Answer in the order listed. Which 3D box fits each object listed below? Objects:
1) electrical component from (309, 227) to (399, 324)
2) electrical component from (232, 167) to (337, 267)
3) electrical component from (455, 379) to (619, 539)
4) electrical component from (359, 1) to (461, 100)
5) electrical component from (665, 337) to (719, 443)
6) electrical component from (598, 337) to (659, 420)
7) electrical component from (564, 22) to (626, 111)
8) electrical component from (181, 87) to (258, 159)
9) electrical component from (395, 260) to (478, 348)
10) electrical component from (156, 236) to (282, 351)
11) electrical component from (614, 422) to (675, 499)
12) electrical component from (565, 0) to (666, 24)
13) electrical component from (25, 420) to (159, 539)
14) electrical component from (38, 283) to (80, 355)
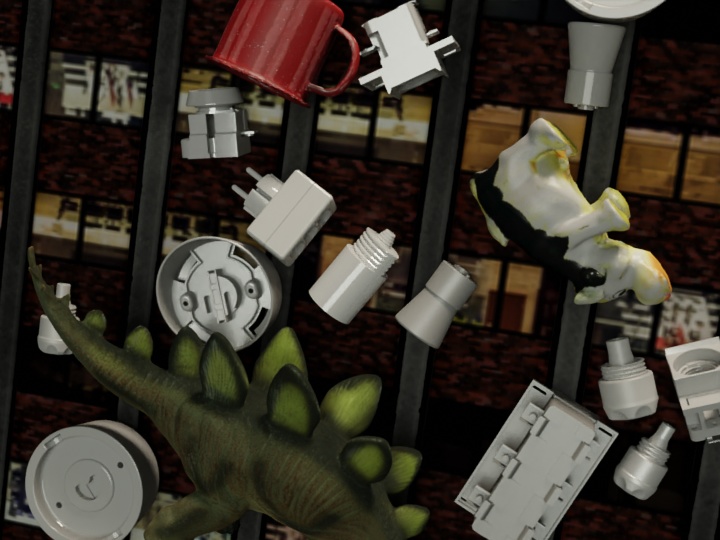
[{"bbox_3d":[0.000,0.000,0.883,0.043,0.043,0.081,41,101,6],"label":"electrical component"},{"bbox_3d":[-0.070,-0.053,0.885,0.077,0.047,0.065,38,86,7],"label":"electrical component"},{"bbox_3d":[0.139,0.161,0.857,0.079,0.063,0.121,32,101,8],"label":"electrical component"},{"bbox_3d":[0.036,-0.176,0.862,0.081,0.042,0.063,-22,88,12],"label":"electrical component"},{"bbox_3d":[0.264,0.093,0.822,0.042,0.081,0.063,-14,114,13],"label":"electrical component"},{"bbox_3d":[0.209,0.084,0.846,0.043,0.043,0.062,-12,91,13],"label":"electrical component"},{"bbox_3d":[0.179,-0.157,0.834,0.044,0.044,0.065,8,101,11],"label":"electrical component"},{"bbox_3d":[-0.120,-0.123,0.899,0.066,0.048,0.055,-2,102,12],"label":"electrical component"},{"bbox_3d":[0.065,0.025,0.874,0.044,0.044,0.065,37,96,7],"label":"electrical component"},{"bbox_3d":[-0.116,0.020,0.899,0.099,0.064,0.099,1,95,12],"label":"electrical component"},{"bbox_3d":[0.229,0.149,0.851,0.035,0.035,0.061,31,98,8],"label":"electrical component"},{"bbox_3d":[0.194,-0.239,0.812,0.108,0.060,0.108,1,93,12],"label":"electrical component"},{"bbox_3d":[-0.228,0.183,0.939,0.108,0.060,0.108,1,95,12],"label":"electrical component"},{"bbox_3d":[-0.264,0.042,0.949,0.035,0.035,0.061,8,93,11],"label":"electrical component"}]
